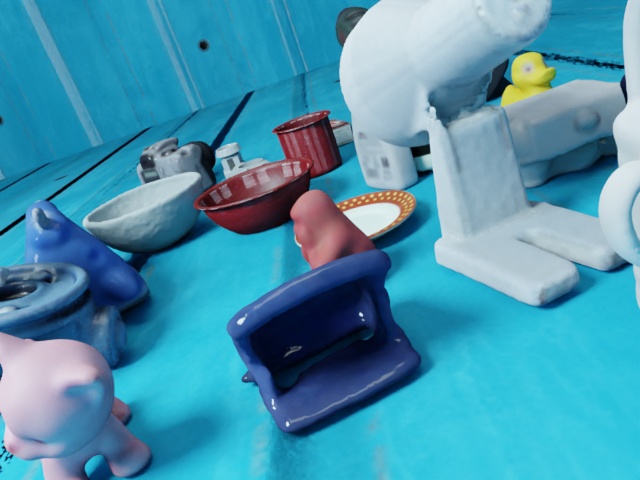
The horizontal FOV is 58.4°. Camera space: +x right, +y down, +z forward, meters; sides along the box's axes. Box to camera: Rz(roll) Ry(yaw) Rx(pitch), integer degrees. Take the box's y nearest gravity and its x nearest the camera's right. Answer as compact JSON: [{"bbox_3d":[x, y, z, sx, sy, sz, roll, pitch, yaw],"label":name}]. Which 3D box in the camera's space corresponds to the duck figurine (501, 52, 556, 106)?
[{"bbox_3d":[0.273,-0.201,0.747,0.077,0.086,0.104,-24,21,-10],"label":"duck figurine"}]

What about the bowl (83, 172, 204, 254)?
[{"bbox_3d":[-0.228,-0.028,0.785,0.167,0.075,0.167,-17,21,7],"label":"bowl"}]

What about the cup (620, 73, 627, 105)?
[{"bbox_3d":[0.296,-0.092,0.439,0.091,0.095,0.117,-22,21,-4],"label":"cup"}]

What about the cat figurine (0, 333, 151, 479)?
[{"bbox_3d":[-0.159,0.096,0.348,0.067,0.118,0.127,-31,23,-26],"label":"cat figurine"}]

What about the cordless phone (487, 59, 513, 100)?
[{"bbox_3d":[0.235,-0.323,0.949,0.094,0.185,0.147,-28,22,-19],"label":"cordless phone"}]

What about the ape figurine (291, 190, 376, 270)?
[{"bbox_3d":[0.004,0.002,0.474,0.076,0.092,0.078,-13,22,17],"label":"ape figurine"}]

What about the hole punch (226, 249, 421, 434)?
[{"bbox_3d":[-0.008,0.050,0.365,0.109,0.091,0.101,-25,21,-12],"label":"hole punch"}]

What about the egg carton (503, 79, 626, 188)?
[{"bbox_3d":[0.239,-0.109,0.571,0.150,0.069,0.107,-21,21,-2],"label":"egg carton"}]

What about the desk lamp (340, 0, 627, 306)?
[{"bbox_3d":[0.115,-0.089,0.427,0.118,0.214,0.202,-26,21,-15],"label":"desk lamp"}]

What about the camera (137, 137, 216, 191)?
[{"bbox_3d":[-0.252,-0.146,1.067,0.142,0.101,0.137,-3,27,38],"label":"camera"}]

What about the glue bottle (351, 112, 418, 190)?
[{"bbox_3d":[0.063,-0.144,0.671,0.037,0.173,0.078,-30,23,-24],"label":"glue bottle"}]

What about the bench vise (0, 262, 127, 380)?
[{"bbox_3d":[-0.290,0.044,0.452,0.208,0.220,0.121,-26,22,-17],"label":"bench vise"}]

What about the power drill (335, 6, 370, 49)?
[{"bbox_3d":[0.079,-0.250,0.873,0.075,0.209,0.229,-19,21,2],"label":"power drill"}]

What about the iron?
[{"bbox_3d":[-0.284,0.014,0.633,0.119,0.142,0.257,-28,22,-21],"label":"iron"}]

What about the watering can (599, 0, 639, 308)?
[{"bbox_3d":[0.207,-0.056,0.288,0.100,0.194,0.173,3,31,46],"label":"watering can"}]
